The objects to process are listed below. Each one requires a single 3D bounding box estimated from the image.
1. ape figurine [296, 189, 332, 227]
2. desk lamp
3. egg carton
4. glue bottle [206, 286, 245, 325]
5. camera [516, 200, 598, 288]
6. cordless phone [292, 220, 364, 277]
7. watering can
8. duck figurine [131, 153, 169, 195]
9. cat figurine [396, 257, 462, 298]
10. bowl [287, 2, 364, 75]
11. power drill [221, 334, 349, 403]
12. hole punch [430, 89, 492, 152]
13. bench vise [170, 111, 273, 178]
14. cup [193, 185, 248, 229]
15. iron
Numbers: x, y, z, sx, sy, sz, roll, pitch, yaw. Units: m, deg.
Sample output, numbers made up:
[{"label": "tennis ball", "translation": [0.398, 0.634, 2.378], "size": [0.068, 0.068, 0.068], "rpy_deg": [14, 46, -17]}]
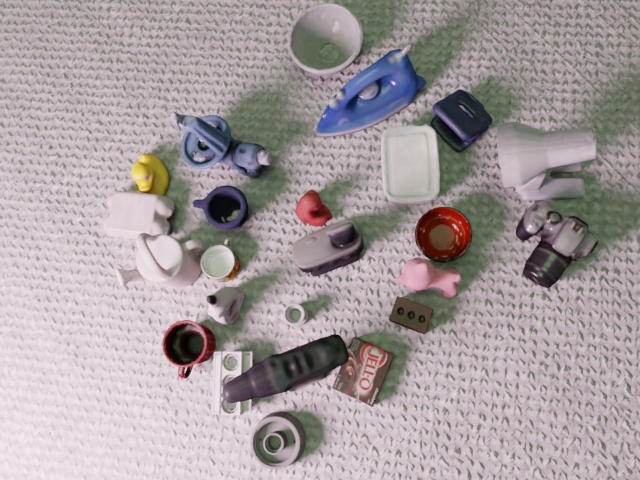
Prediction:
[{"label": "ape figurine", "translation": [-0.016, -0.070, 1.189], "size": [0.076, 0.092, 0.078], "rpy_deg": [-2, 79, 7]}, {"label": "desk lamp", "translation": [0.424, -0.153, 1.090], "size": [0.203, 0.213, 0.118], "rpy_deg": [-3, 79, 6]}, {"label": "egg carton", "translation": [-0.392, -0.053, 1.242], "size": [0.150, 0.069, 0.107], "rpy_deg": [5, 80, 8]}, {"label": "glue bottle", "translation": [-0.194, 0.126, 1.131], "size": [0.037, 0.173, 0.078], "rpy_deg": [16, 81, 10]}, {"label": "camera", "translation": [0.444, 0.013, 1.114], "size": [0.143, 0.101, 0.137], "rpy_deg": [35, 85, 12]}, {"label": "cordless phone", "translation": [0.010, 0.004, 1.124], "size": [0.147, 0.185, 0.094], "rpy_deg": [-25, 77, 2]}, {"label": "watering can", "translation": [-0.322, 0.044, 1.151], "size": [0.101, 0.194, 0.173], "rpy_deg": [42, 87, 13]}, {"label": "duck figurine", "translation": [-0.380, -0.145, 1.250], "size": [0.077, 0.086, 0.104], "rpy_deg": [-13, 78, 5]}, {"label": "cat figurine", "translation": [0.214, 0.070, 1.122], "size": [0.127, 0.118, 0.067], "rpy_deg": [7, 80, 8]}, {"label": "bowl", "translation": [0.015, -0.429, 1.263], "size": [0.167, 0.075, 0.167], "rpy_deg": [-1, 79, 7]}, {"label": "power drill", "translation": [-0.053, 0.245, 1.073], "size": [0.229, 0.208, 0.075], "rpy_deg": [-24, 77, 2]}, {"label": "hole punch", "translation": [0.293, -0.257, 1.189], "size": [0.101, 0.091, 0.108], "rpy_deg": [-41, 77, -2]}, {"label": "bench vise", "translation": [-0.204, -0.210, 1.173], "size": [0.207, 0.220, 0.121], "rpy_deg": [-3, 79, 7]}, {"label": "cup", "translation": [-0.201, -0.061, 1.208], "size": [0.117, 0.095, 0.092], "rpy_deg": [6, 80, 8]}, {"label": "iron", "translation": [0.092, -0.312, 1.197], "size": [0.258, 0.141, 0.118], "rpy_deg": [-33, 77, 0]}]
